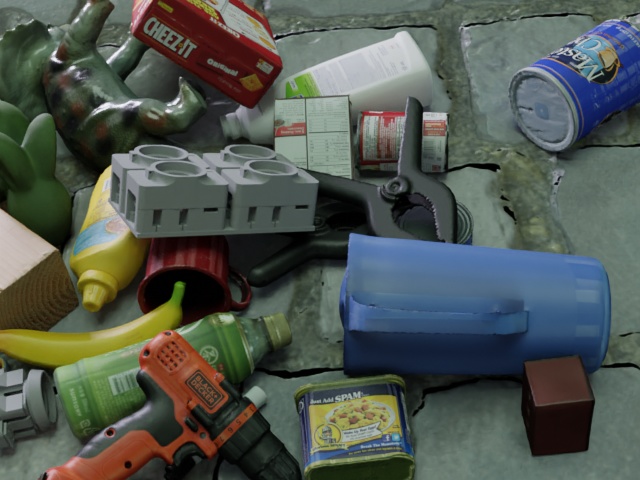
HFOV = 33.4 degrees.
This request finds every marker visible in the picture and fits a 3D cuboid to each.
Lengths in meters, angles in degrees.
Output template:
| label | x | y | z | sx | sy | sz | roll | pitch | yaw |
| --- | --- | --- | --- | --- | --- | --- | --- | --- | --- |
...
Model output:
| label | x | y | z | sx | sy | sz | roll | pitch | yaw |
| --- | --- | --- | --- | --- | --- | --- | --- | --- | --- |
| marker | -0.096 | 0.179 | 0.979 | 0.020 | 0.020 | 0.121 | 31 | 57 | 30 |

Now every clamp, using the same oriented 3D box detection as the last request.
| label | x | y | z | sx | sy | sz | roll | pitch | yaw |
| --- | --- | --- | --- | --- | --- | --- | --- | --- | --- |
| clamp | 0.086 | -0.054 | 1.108 | 0.164 | 0.036 | 0.210 | -38 | 56 | -7 |
| clamp | -0.007 | 0.001 | 1.124 | 0.171 | 0.039 | 0.120 | -5 | 47 | 1 |

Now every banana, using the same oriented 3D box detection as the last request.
| label | x | y | z | sx | sy | sz | roll | pitch | yaw |
| --- | --- | --- | --- | --- | --- | --- | --- | --- | --- |
| banana | -0.216 | 0.094 | 1.043 | 0.198 | 0.069 | 0.037 | -16 | 15 | 2 |

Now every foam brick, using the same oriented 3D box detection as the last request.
| label | x | y | z | sx | sy | sz | roll | pitch | yaw |
| --- | --- | --- | --- | --- | --- | --- | --- | --- | --- |
| foam brick | 0.207 | 0.146 | 0.938 | 0.051 | 0.078 | 0.053 | -8 | 45 | 1 |

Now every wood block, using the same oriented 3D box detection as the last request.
| label | x | y | z | sx | sy | sz | roll | pitch | yaw |
| --- | --- | --- | --- | --- | --- | --- | --- | --- | --- |
| wood block | -0.359 | 0.018 | 1.113 | 0.206 | 0.090 | 0.090 | 31 | 58 | 30 |

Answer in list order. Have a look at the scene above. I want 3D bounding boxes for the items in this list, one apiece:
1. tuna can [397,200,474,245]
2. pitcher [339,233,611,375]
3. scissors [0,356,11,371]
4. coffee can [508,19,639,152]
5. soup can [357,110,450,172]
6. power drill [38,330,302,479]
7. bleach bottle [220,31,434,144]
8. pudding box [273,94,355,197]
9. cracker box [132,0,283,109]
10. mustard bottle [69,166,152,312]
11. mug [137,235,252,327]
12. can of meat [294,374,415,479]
| label | x | y | z | sx | sy | sz | roll | pitch | yaw |
| --- | --- | --- | --- | --- | --- | --- | --- | --- | --- |
| tuna can | 0.118 | -0.007 | 1.122 | 0.086 | 0.034 | 0.086 | -3 | 46 | 3 |
| pitcher | 0.138 | 0.066 | 0.981 | 0.243 | 0.145 | 0.149 | 2 | 47 | 4 |
| scissors | -0.407 | 0.145 | 1.048 | 0.201 | 0.016 | 0.096 | -18 | 46 | -10 |
| coffee can | 0.301 | -0.177 | 1.216 | 0.140 | 0.103 | 0.103 | -31 | 51 | -22 |
| soup can | 0.094 | -0.111 | 1.200 | 0.102 | 0.068 | 0.068 | 2 | 47 | 7 |
| power drill | -0.132 | 0.197 | 0.916 | 0.184 | 0.057 | 0.187 | 45 | 67 | 6 |
| bleach bottle | 0.003 | -0.172 | 1.274 | 0.250 | 0.068 | 0.102 | -17 | 44 | -6 |
| pudding box | -0.007 | -0.104 | 1.194 | 0.090 | 0.039 | 0.113 | -2 | 80 | 3 |
| cracker box | -0.138 | -0.253 | 1.265 | 0.164 | 0.072 | 0.214 | 30 | 19 | -21 |
| mustard bottle | -0.217 | -0.003 | 1.130 | 0.096 | 0.058 | 0.191 | -18 | 41 | 28 |
| mug | -0.123 | 0.036 | 1.080 | 0.117 | 0.093 | 0.081 | 20 | 38 | -18 |
| can of meat | 0.031 | 0.173 | 0.946 | 0.102 | 0.057 | 0.084 | -7 | 48 | 0 |
